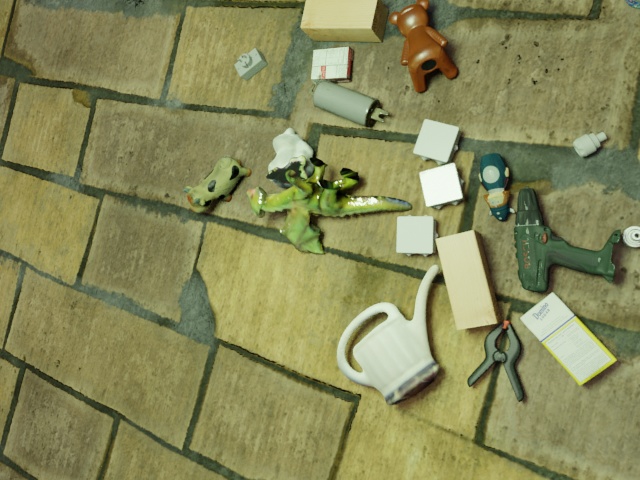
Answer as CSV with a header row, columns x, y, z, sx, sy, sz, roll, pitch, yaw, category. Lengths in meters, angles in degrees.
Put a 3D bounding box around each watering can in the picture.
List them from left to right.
x,y,z,sx,sy,sz,roll,pitch,yaw,category
0.196,0.236,1.206,0.345,0.104,0.227,-42,70,15,watering can

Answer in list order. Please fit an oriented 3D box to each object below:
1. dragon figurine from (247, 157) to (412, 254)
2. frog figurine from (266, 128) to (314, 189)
x,y,z,sx,sy,sz,roll,pitch,yaw,category
0.004,-0.067,1.328,0.410,0.125,0.237,22,123,1,dragon figurine
-0.083,-0.221,1.408,0.135,0.121,0.163,-40,34,25,frog figurine
